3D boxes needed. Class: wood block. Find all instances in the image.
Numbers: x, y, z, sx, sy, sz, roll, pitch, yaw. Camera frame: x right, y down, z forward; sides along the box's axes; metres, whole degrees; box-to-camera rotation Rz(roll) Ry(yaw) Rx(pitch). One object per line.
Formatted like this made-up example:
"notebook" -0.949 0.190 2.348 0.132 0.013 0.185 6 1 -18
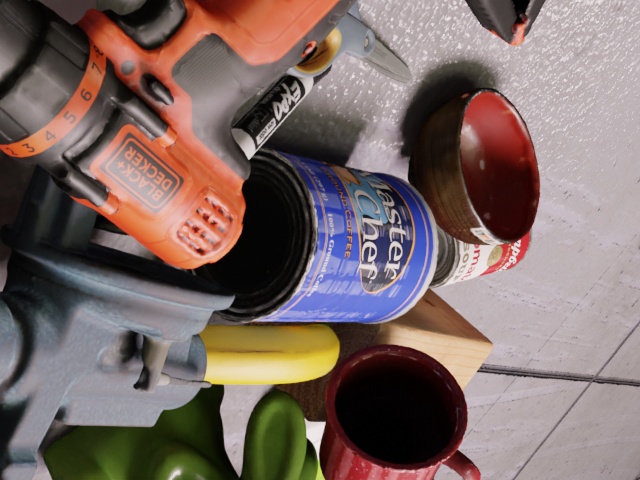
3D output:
"wood block" 0.042 0.082 0.833 0.090 0.091 0.205 -55 149 12

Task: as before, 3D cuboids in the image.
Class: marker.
"marker" -0.023 -0.075 0.590 0.121 0.020 0.020 -54 163 -47

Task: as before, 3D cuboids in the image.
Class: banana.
"banana" -0.061 0.068 0.655 0.197 0.070 0.037 4 89 -32

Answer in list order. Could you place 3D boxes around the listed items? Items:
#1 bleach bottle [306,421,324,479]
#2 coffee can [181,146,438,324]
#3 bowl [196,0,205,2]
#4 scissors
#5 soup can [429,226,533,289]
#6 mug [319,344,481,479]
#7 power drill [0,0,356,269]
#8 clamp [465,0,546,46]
"bleach bottle" -0.010 0.197 0.935 0.102 0.068 0.251 -32 144 -32
"coffee can" -0.004 0.001 0.664 0.140 0.103 0.103 7 120 -55
"bowl" -0.040 -0.179 0.452 0.161 0.055 0.162 -32 147 -25
"scissors" 0.022 -0.135 0.620 0.201 0.016 0.096 -20 123 -62
"soup can" 0.113 -0.002 0.850 0.102 0.069 0.069 -11 134 -45
"mug" 0.054 0.136 0.708 0.093 0.117 0.081 -49 162 -36
"power drill" -0.050 -0.099 0.402 0.187 0.057 0.184 -48 136 -2
"clamp" 0.118 -0.203 0.648 0.164 0.036 0.210 -28 146 -29
